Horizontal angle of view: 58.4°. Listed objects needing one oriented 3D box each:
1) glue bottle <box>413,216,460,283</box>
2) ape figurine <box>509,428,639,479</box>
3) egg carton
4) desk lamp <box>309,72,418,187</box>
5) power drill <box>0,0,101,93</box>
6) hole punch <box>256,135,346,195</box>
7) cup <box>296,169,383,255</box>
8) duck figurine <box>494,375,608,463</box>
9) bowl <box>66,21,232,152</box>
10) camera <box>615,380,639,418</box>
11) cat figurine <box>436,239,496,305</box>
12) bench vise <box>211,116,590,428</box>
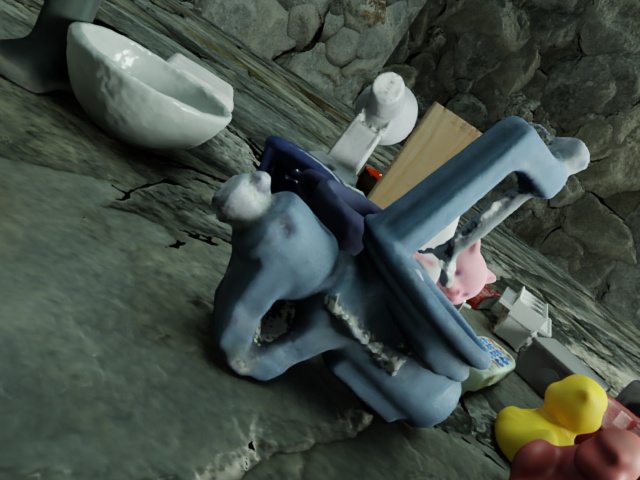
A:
[{"bbox_3d":[0.096,0.001,0.540,0.078,0.173,0.037,28,17,-24],"label":"glue bottle"},{"bbox_3d":[0.179,0.163,0.386,0.076,0.092,0.077,27,18,-28],"label":"ape figurine"},{"bbox_3d":[-0.164,-0.182,0.731,0.107,0.069,0.150,29,16,-20],"label":"egg carton"},{"bbox_3d":[0.087,-0.202,1.045,0.118,0.213,0.203,37,15,6],"label":"desk lamp"},{"bbox_3d":[-0.226,-0.242,0.520,0.076,0.208,0.229,34,15,-5],"label":"power drill"},{"bbox_3d":[-0.023,-0.052,0.603,0.108,0.091,0.101,37,15,6],"label":"hole punch"},{"bbox_3d":[0.005,0.002,0.493,0.117,0.095,0.092,43,17,26],"label":"cup"},{"bbox_3d":[0.198,0.150,0.474,0.077,0.086,0.105,42,17,25],"label":"duck figurine"},{"bbox_3d":[-0.175,-0.135,0.560,0.168,0.074,0.167,32,16,-10],"label":"bowl"},{"bbox_3d":[0.411,0.235,0.639,0.143,0.100,0.137,36,15,4],"label":"camera"},{"bbox_3d":[0.117,0.030,0.603,0.128,0.117,0.067,36,15,4],"label":"cat figurine"},{"bbox_3d":[0.050,0.007,0.339,0.208,0.219,0.121,23,20,-38],"label":"bench vise"}]
